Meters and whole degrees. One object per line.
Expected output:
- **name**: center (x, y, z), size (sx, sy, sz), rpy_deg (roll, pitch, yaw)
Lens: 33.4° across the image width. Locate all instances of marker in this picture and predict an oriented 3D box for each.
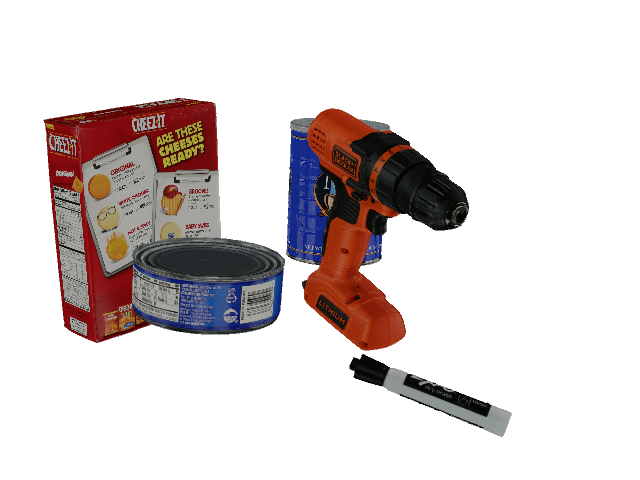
- **marker**: center (0.078, 0.111, 0.773), size (0.121, 0.020, 0.020), rpy_deg (21, 4, 12)

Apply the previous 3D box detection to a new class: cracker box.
- **cracker box**: center (-0.181, -0.025, 1.063), size (0.163, 0.214, 0.072), rpy_deg (-17, 22, -42)

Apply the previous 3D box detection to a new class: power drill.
- **power drill**: center (0.049, -0.002, 0.921), size (0.057, 0.188, 0.185), rpy_deg (-13, 35, -33)

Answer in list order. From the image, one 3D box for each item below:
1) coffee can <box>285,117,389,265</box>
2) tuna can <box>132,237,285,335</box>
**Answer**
- **coffee can**: center (0.017, -0.053, 1.113), size (0.103, 0.140, 0.103), rpy_deg (2, 13, -1)
- **tuna can**: center (-0.064, 0.025, 0.605), size (0.086, 0.034, 0.086), rpy_deg (4, 14, -1)
